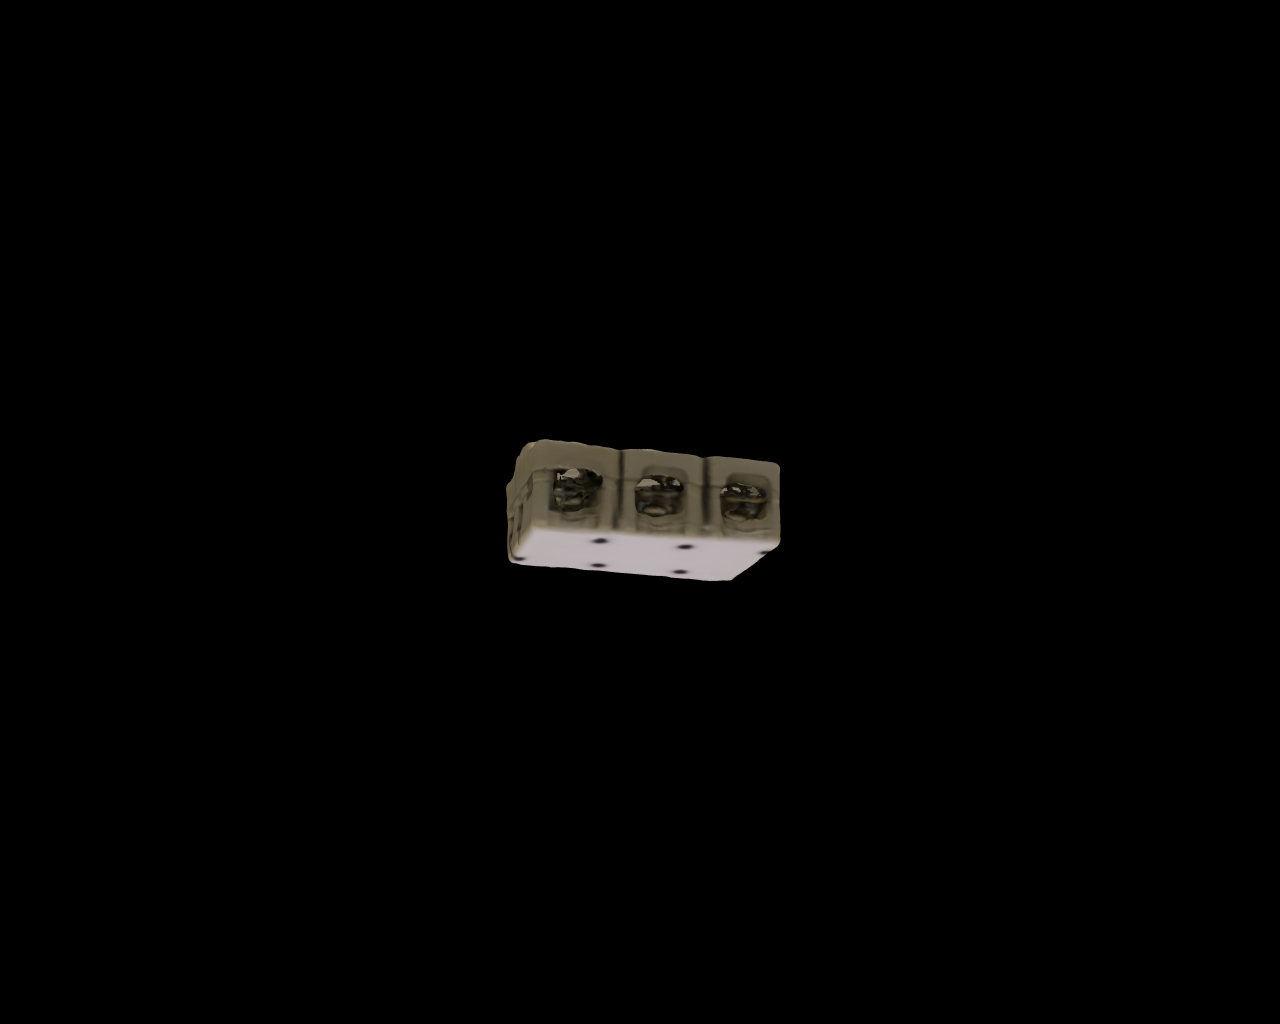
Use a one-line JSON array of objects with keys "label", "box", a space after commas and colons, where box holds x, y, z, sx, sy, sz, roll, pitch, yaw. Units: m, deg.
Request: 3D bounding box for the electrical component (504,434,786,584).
[{"label": "electrical component", "box": [0.001, -0.003, 0.650, 0.150, 0.062, 0.089, 6, -19, -16]}]
